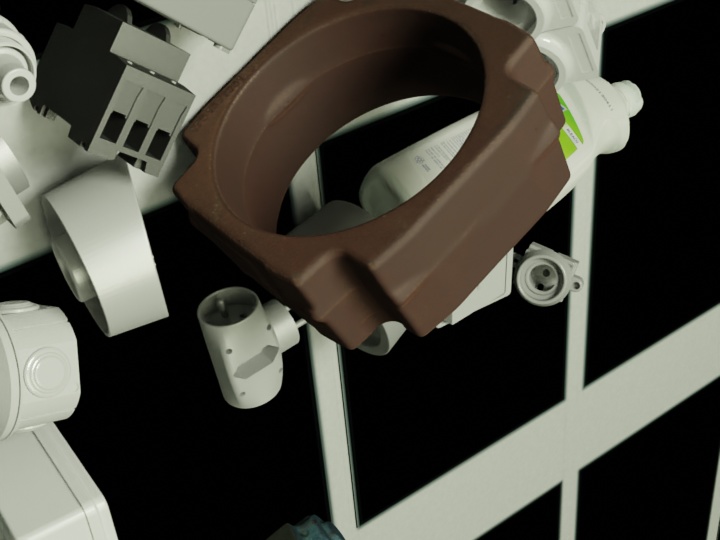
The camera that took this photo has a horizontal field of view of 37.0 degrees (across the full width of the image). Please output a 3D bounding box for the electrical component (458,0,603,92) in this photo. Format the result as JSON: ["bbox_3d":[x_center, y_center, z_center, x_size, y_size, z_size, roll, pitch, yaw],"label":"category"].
[{"bbox_3d":[0.098,-0.188,0.719,0.150,0.089,0.061,54,39,-45],"label":"electrical component"}]

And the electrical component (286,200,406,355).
[{"bbox_3d":[0.000,0.000,0.750,0.060,0.108,0.108,-45,136,-20],"label":"electrical component"}]

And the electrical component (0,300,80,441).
[{"bbox_3d":[-0.203,0.057,0.625,0.051,0.080,0.080,-9,120,-44],"label":"electrical component"}]

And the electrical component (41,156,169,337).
[{"bbox_3d":[-0.142,-0.013,0.625,0.064,0.099,0.099,-26,129,-19],"label":"electrical component"}]

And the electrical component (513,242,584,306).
[{"bbox_3d":[0.157,0.004,0.913,0.048,0.066,0.055,-69,169,13],"label":"electrical component"}]

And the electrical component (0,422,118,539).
[{"bbox_3d":[-0.194,0.164,0.674,0.056,0.109,0.108,-24,128,-26],"label":"electrical component"}]

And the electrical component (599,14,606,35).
[{"bbox_3d":[0.154,-0.189,0.800,0.048,0.062,0.048,-21,127,-31],"label":"electrical component"}]

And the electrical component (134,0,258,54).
[{"bbox_3d":[-0.097,-0.167,0.595,0.096,0.062,0.061,21,99,-46],"label":"electrical component"}]

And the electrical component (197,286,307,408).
[{"bbox_3d":[-0.070,0.046,0.759,0.079,0.043,0.077,-31,131,-24],"label":"electrical component"}]

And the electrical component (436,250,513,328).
[{"bbox_3d":[0.081,-0.004,0.847,0.096,0.061,0.061,-23,128,-30],"label":"electrical component"}]

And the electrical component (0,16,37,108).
[{"bbox_3d":[-0.187,-0.104,0.554,0.048,0.062,0.048,-21,127,-31],"label":"electrical component"}]
